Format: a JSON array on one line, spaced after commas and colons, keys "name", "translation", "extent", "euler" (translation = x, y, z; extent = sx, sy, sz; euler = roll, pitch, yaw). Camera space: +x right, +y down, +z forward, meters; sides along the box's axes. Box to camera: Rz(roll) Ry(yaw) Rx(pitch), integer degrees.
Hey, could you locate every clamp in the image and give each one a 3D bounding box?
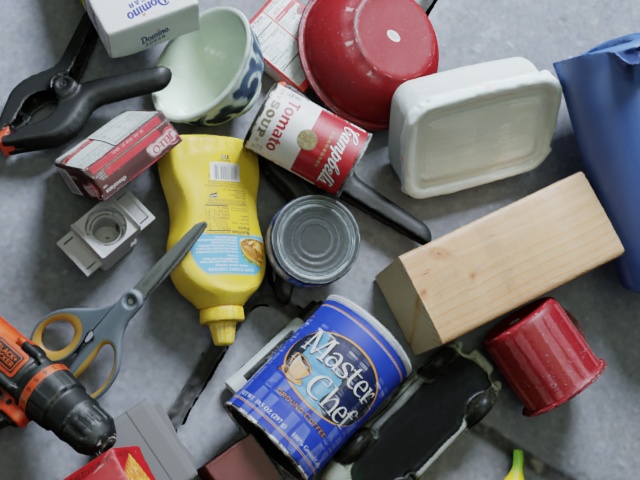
[{"name": "clamp", "translation": [-0.238, -0.148, 1.005], "extent": [0.171, 0.039, 0.120], "euler": [-32, 59, -11]}, {"name": "clamp", "translation": [0.009, -0.057, 1.037], "extent": [0.164, 0.036, 0.210], "euler": [-15, 82, -13]}]

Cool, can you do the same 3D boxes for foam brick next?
[{"name": "foam brick", "translation": [-0.071, 0.207, 0.938], "extent": [0.053, 0.078, 0.051], "euler": [-35, 85, -19]}]

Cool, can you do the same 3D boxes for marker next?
[{"name": "marker", "translation": [-0.039, 0.099, 1.000], "extent": [0.121, 0.020, 0.020], "euler": [-42, 88, -17]}]

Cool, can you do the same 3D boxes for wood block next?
[{"name": "wood block", "translation": [0.171, 0.023, 1.023], "extent": [0.205, 0.091, 0.090], "euler": [-25, 83, -16]}]

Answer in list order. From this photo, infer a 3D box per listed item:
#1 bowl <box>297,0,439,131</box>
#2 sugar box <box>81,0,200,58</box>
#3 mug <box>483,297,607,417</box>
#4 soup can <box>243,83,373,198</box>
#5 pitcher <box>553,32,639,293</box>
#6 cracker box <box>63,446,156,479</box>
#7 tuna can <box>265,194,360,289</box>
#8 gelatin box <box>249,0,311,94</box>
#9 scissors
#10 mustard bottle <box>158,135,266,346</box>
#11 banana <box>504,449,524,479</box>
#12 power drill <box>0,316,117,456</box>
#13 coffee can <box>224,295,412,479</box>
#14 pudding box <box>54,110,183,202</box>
[{"name": "bowl", "translation": [0.060, -0.192, 1.048], "extent": [0.161, 0.055, 0.162], "euler": [7, 74, -26]}, {"name": "sugar box", "translation": [-0.191, -0.259, 1.017], "extent": [0.093, 0.048, 0.176], "euler": [-22, 67, -14]}, {"name": "mug", "translation": [0.215, 0.102, 1.015], "extent": [0.117, 0.093, 0.081], "euler": [-35, 90, -42]}, {"name": "soup can", "translation": [-0.012, -0.092, 0.985], "extent": [0.102, 0.068, 0.068], "euler": [29, 73, -2]}, {"name": "pitcher", "translation": [0.320, -0.079, 1.039], "extent": [0.149, 0.145, 0.243], "euler": [-19, 98, -36]}, {"name": "cracker box", "translation": [-0.172, 0.297, 0.845], "extent": [0.164, 0.072, 0.214], "euler": [-32, 76, 5]}, {"name": "tuna can", "translation": [-0.006, 0.001, 0.989], "extent": [0.086, 0.034, 0.086], "euler": [1, 83, -11]}, {"name": "gelatin box", "translation": [-0.030, -0.196, 1.066], "extent": [0.089, 0.030, 0.073], "euler": [40, 74, -1]}, {"name": "scissors", "translation": [-0.187, 0.051, 0.949], "extent": [0.096, 0.016, 0.202], "euler": [29, 94, 8]}, {"name": "mustard bottle", "translation": [-0.096, 0.002, 0.987], "extent": [0.096, 0.058, 0.191], "euler": [3, 76, -39]}, {"name": "banana", "translation": [0.117, 0.263, 0.987], "extent": [0.197, 0.037, 0.070], "euler": [-19, 59, -17]}, {"name": "power drill", "translation": [-0.285, 0.169, 0.889], "extent": [0.185, 0.057, 0.187], "euler": [34, 70, 26]}, {"name": "coffee can", "translation": [-0.001, 0.133, 0.956], "extent": [0.103, 0.103, 0.140], "euler": [45, 73, 1]}, {"name": "pudding box", "translation": [-0.184, -0.078, 0.963], "extent": [0.090, 0.114, 0.039], "euler": [-40, 114, -17]}]
